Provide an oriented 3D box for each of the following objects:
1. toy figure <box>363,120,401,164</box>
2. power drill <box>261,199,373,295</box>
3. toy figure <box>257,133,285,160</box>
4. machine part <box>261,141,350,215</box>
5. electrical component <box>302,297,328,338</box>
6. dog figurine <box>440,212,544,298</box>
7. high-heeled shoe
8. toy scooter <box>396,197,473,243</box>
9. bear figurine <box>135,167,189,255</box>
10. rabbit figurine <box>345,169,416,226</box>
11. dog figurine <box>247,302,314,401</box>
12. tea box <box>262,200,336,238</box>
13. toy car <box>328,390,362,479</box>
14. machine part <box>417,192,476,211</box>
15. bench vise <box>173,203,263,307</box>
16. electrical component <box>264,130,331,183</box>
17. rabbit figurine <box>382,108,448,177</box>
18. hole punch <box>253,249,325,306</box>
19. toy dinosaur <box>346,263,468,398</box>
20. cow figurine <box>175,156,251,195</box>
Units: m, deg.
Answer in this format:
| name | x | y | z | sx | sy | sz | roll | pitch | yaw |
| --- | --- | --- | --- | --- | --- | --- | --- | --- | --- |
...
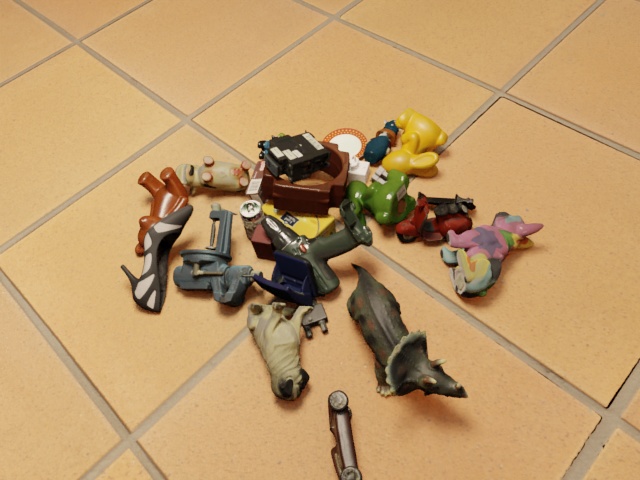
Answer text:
| name | x | y | z | sx | sy | sz | roll | pitch | yaw |
| --- | --- | --- | --- | --- | --- | --- | --- | --- | --- |
| toy figure | 0.170 | -0.269 | 1.460 | 0.064 | 0.058 | 0.154 | 44 | 58 | -11 |
| power drill | -0.002 | -0.004 | 1.186 | 0.207 | 0.086 | 0.232 | -34 | 90 | 21 |
| toy figure | -0.076 | -0.239 | 1.455 | 0.180 | 0.082 | 0.089 | 13 | 58 | 18 |
| machine part | -0.032 | -0.156 | 1.313 | 0.201 | 0.087 | 0.201 | 7 | 43 | 3 |
| electrical component | -0.018 | 0.169 | 1.189 | 0.063 | 0.021 | 0.094 | -18 | 55 | -6 |
| dog figurine | 0.393 | 0.026 | 1.193 | 0.219 | 0.108 | 0.192 | -11 | 53 | -4 |
| high-heeled shoe | -0.350 | 0.045 | 1.248 | 0.145 | 0.086 | 0.249 | 45 | 87 | 5 |
| toy scooter | 0.268 | -0.051 | 1.244 | 0.184 | 0.135 | 0.075 | -7 | 53 | 0 |
| bear figurine | -0.413 | -0.068 | 1.345 | 0.120 | 0.131 | 0.196 | -4 | 48 | 31 |
| rabbit figurine | 0.127 | -0.089 | 1.323 | 0.170 | 0.121 | 0.159 | 18 | 63 | 40 |
| dog figurine | -0.098 | 0.230 | 1.122 | 0.121 | 0.172 | 0.190 | 10 | 78 | -28 |
| tea box | -0.054 | -0.047 | 1.320 | 0.170 | 0.068 | 0.098 | 33 | 63 | 25 |
| toy car | 0.045 | 0.377 | 0.990 | 0.053 | 0.089 | 0.202 | -8 | 55 | -1 |
| machine part | 0.308 | -0.092 | 1.313 | 0.139 | 0.084 | 0.039 | 7 | 88 | 22 |
| bench vise | -0.231 | 0.029 | 1.239 | 0.224 | 0.128 | 0.240 | -5 | 73 | 29 |
| electrical component | -0.059 | -0.193 | 1.248 | 0.134 | 0.058 | 0.115 | -21 | 48 | -23 |
| rabbit figurine | 0.243 | -0.228 | 1.408 | 0.162 | 0.121 | 0.173 | 40 | 82 | 19 |
| hole punch | -0.072 | 0.098 | 1.174 | 0.142 | 0.115 | 0.092 | 14 | 48 | 34 |
| toy dinosaur | 0.126 | 0.163 | 1.072 | 0.131 | 0.192 | 0.405 | -22 | 56 | -12 |
| cow figurine | -0.282 | -0.167 | 1.413 | 0.195 | 0.127 | 0.085 | 4 | 76 | -9 |
